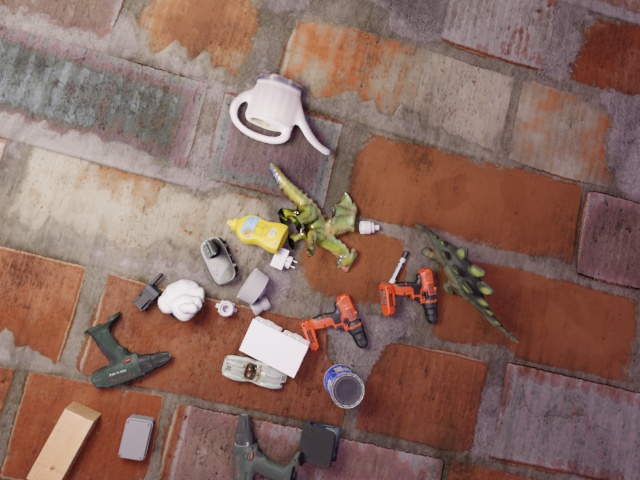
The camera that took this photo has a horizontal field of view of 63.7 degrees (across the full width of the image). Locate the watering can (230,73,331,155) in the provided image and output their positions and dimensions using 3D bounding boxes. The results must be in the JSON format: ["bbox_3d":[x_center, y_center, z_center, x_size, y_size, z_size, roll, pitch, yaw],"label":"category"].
[{"bbox_3d":[-0.110,-0.407,1.657,0.347,0.103,0.226,16,82,-5],"label":"watering can"}]

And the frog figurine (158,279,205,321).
[{"bbox_3d":[-0.412,0.178,1.528,0.137,0.158,0.123,-7,85,-8],"label":"frog figurine"}]

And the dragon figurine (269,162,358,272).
[{"bbox_3d":[0.005,-0.084,1.660,0.244,0.121,0.411,-18,89,-26],"label":"dragon figurine"}]
